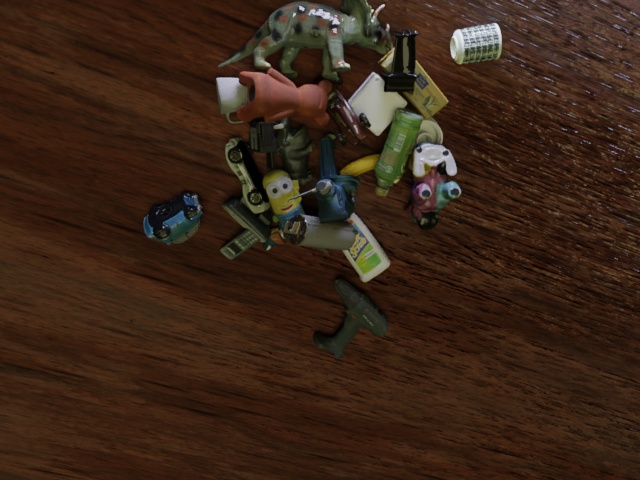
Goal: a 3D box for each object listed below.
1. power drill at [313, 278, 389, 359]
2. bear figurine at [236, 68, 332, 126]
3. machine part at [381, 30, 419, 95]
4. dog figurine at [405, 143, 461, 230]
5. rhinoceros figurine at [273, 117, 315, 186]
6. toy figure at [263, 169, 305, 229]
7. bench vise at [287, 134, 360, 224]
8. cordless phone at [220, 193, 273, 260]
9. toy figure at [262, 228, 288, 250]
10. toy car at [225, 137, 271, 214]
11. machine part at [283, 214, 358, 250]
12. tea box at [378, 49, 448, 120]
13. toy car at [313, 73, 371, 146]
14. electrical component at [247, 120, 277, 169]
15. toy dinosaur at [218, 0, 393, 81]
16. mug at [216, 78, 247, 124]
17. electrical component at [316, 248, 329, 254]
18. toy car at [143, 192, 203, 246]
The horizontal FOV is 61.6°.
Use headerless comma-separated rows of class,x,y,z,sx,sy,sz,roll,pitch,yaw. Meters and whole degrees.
power drill,0.072,0.238,1.580,0.232,0.086,0.207,37,100,-21
bear figurine,-0.078,-0.325,1.237,0.196,0.132,0.120,-3,99,-33
machine part,0.184,-0.399,1.205,0.084,0.039,0.138,5,117,-2
dog figurine,0.274,-0.130,1.379,0.108,0.219,0.191,-7,78,-4
rhinoceros figurine,-0.068,-0.226,1.358,0.112,0.073,0.190,-3,117,9
toy figure,-0.090,-0.091,1.353,0.082,0.089,0.179,-39,127,-23
bench vise,0.026,-0.153,1.316,0.129,0.223,0.240,-12,76,27
cordless phone,-0.226,-0.030,1.435,0.146,0.089,0.184,44,125,-18
toy figure,-0.091,-0.020,1.452,0.154,0.064,0.058,-23,79,11
toy car,-0.181,-0.164,1.359,0.056,0.073,0.201,-18,106,24
machine part,0.006,-0.017,1.351,0.243,0.079,0.079,6,119,-42
tea box,0.223,-0.379,1.290,0.068,0.098,0.169,-41,112,15
toy car,0.044,-0.314,1.276,0.089,0.053,0.202,-32,71,9
electrical component,-0.141,-0.233,1.318,0.048,0.075,0.119,-10,112,-29
toy dinosaur,-0.033,-0.471,1.222,0.405,0.131,0.192,6,90,3
mug,-0.189,-0.337,1.288,0.107,0.081,0.109,-10,107,-9
electrical component,-0.003,-0.004,1.487,0.094,0.021,0.063,34,108,-18
toy car,-0.372,-0.047,1.406,0.162,0.109,0.102,-30,137,-3
